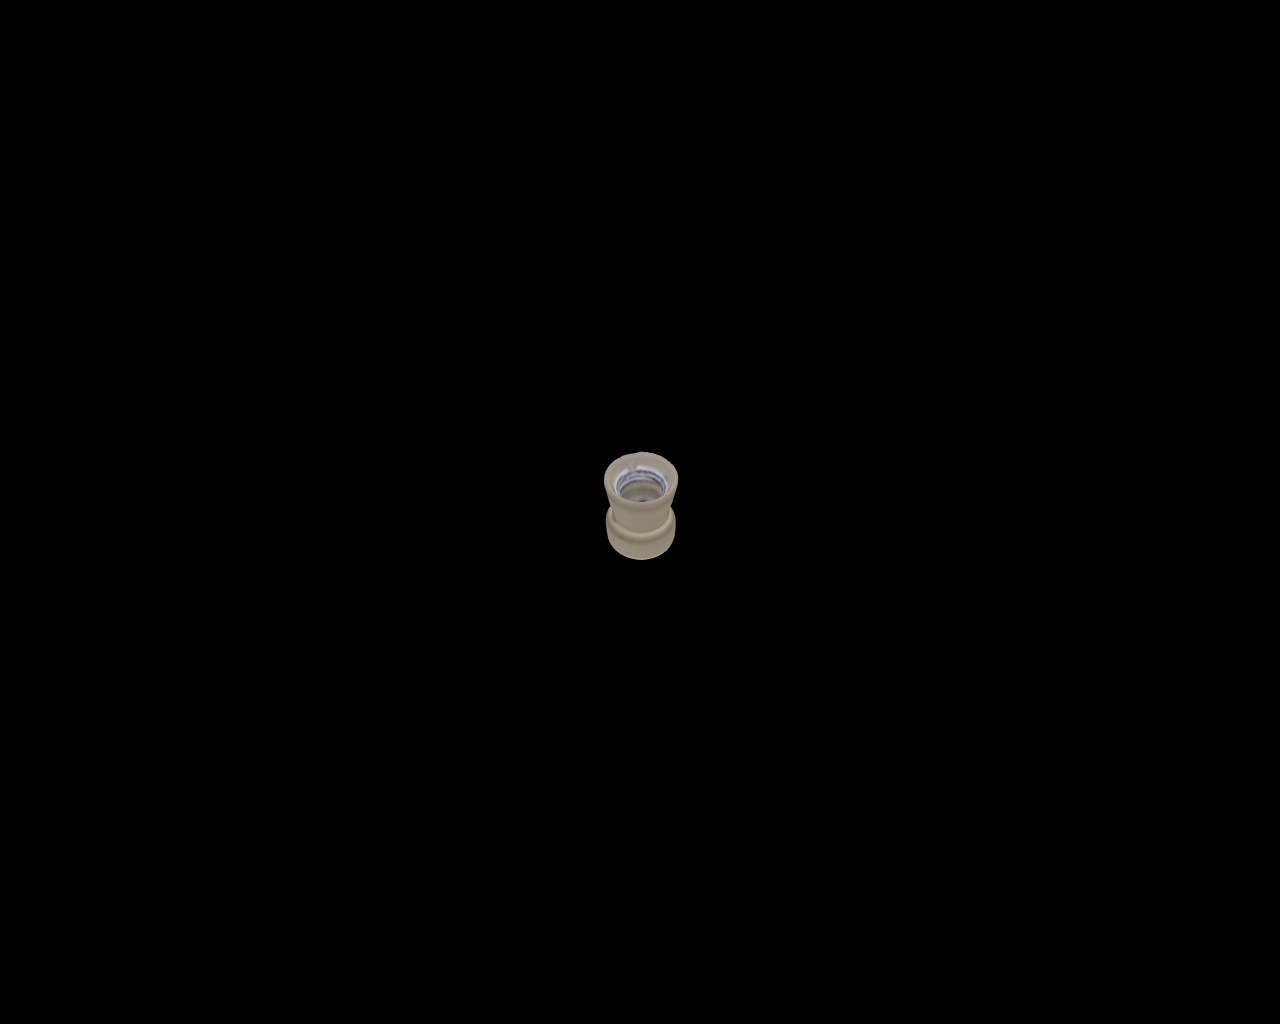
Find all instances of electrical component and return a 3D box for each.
[{"bbox_3d":[0.001,-0.003,0.650,0.045,0.045,0.055,0,-43,0],"label":"electrical component"}]
